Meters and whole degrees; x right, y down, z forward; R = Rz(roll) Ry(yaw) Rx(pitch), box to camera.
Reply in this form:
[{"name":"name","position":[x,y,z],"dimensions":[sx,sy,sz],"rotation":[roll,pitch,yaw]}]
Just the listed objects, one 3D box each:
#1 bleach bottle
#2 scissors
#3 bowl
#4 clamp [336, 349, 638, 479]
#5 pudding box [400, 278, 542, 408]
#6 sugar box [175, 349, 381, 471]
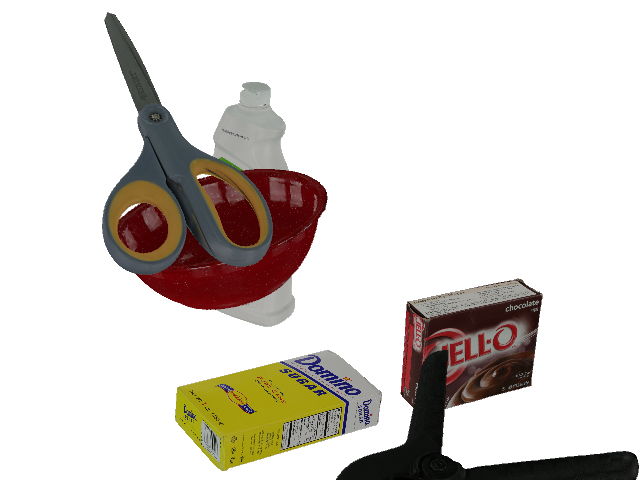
[{"name":"bleach bottle","position":[-0.069,-0.040,1.122],"dimensions":[0.103,0.251,0.068],"rotation":[17,27,23]},{"name":"scissors","position":[-0.104,-0.053,0.589],"dimensions":[0.096,0.202,0.016],"rotation":[-27,-30,-28]},{"name":"bowl","position":[-0.069,0.004,0.781],"dimensions":[0.162,0.055,0.162],"rotation":[-10,26,5]},{"name":"clamp","position":[0.068,0.144,0.660],"dimensions":[0.209,0.036,0.165],"rotation":[-23,37,-31]},{"name":"pudding box","position":[0.123,0.086,0.875],"dimensions":[0.113,0.090,0.039],"rotation":[-12,29,-25]},{"name":"sugar box","position":[-0.039,0.157,1.015],"dimensions":[0.175,0.048,0.093],"rotation":[-13,31,-32]}]
